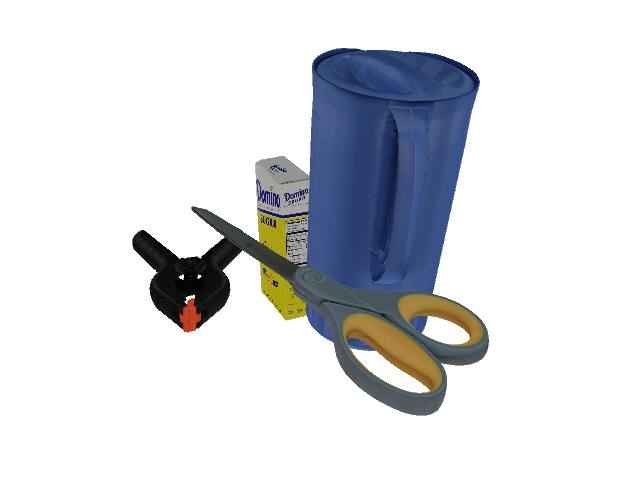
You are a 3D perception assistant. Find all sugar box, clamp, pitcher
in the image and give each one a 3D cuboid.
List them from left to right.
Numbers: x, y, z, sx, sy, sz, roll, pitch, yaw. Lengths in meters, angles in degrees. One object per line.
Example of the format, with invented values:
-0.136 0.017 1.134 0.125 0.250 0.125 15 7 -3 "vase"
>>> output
-0.123 0.032 1.083 0.120 0.039 0.171 -11 34 -10 "clamp"
-0.043 -0.004 1.279 0.048 0.176 0.093 -13 25 -19 "sugar box"
0.051 -0.028 0.886 0.145 0.243 0.149 23 32 31 "pitcher"

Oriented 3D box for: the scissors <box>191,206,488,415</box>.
0.015 0.025 0.605 0.096 0.016 0.202 -14 41 -31 "scissors"
